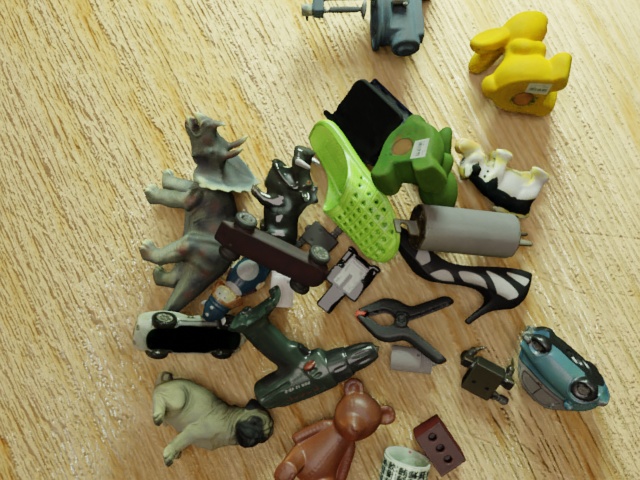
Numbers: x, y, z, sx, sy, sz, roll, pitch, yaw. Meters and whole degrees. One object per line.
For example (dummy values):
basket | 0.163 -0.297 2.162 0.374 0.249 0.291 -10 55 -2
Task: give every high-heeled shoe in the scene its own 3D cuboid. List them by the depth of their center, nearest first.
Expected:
high-heeled shoe | 0.241 0.029 0.923 0.145 0.086 0.249 -40 83 -6

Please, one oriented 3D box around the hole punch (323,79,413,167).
hole punch | 0.091 -0.213 0.952 0.142 0.092 0.115 45 124 5

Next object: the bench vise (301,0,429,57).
bench vise | 0.087 -0.425 0.933 0.241 0.129 0.223 -2 89 0

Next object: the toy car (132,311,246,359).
toy car | -0.225 0.166 0.948 0.201 0.056 0.073 7 106 -29

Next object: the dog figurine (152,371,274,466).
dog figurine | -0.191 0.300 0.967 0.191 0.121 0.172 -17 89 -7

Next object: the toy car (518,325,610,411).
toy car | 0.384 0.223 0.885 0.162 0.109 0.103 42 112 16

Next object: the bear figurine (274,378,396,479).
bear figurine | 0.032 0.344 0.913 0.120 0.132 0.196 44 100 1

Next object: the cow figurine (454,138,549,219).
cow figurine | 0.297 -0.107 0.924 0.167 0.068 0.098 27 98 8

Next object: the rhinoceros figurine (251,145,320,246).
rhinoceros figurine | -0.060 -0.073 0.942 0.112 0.073 0.190 20 106 15

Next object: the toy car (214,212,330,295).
toy car | -0.079 0.020 0.915 0.202 0.053 0.089 25 124 -8

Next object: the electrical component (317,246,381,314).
electrical component | 0.046 0.077 0.957 0.075 0.047 0.119 36 93 8

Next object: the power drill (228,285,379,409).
power drill | -0.041 0.180 0.935 0.232 0.086 0.207 -33 110 11

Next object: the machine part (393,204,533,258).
machine part | 0.237 -0.014 0.885 0.243 0.079 0.079 5 89 -11

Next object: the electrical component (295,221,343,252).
electrical component | -0.002 -0.003 0.979 0.094 0.021 0.063 -45 83 4

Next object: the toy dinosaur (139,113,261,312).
toy dinosaur | -0.211 -0.015 0.965 0.192 0.131 0.404 4 95 8

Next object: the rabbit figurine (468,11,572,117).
rabbit figurine | 0.337 -0.309 0.915 0.163 0.121 0.173 6 75 17

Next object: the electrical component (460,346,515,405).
electrical component | 0.288 0.229 0.926 0.102 0.045 0.078 22 119 10

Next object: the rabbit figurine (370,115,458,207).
rabbit figurine | 0.175 -0.116 0.909 0.121 0.170 0.159 -12 53 31

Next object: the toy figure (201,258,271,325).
toy figure | -0.149 0.081 0.949 0.064 0.057 0.154 22 55 34
